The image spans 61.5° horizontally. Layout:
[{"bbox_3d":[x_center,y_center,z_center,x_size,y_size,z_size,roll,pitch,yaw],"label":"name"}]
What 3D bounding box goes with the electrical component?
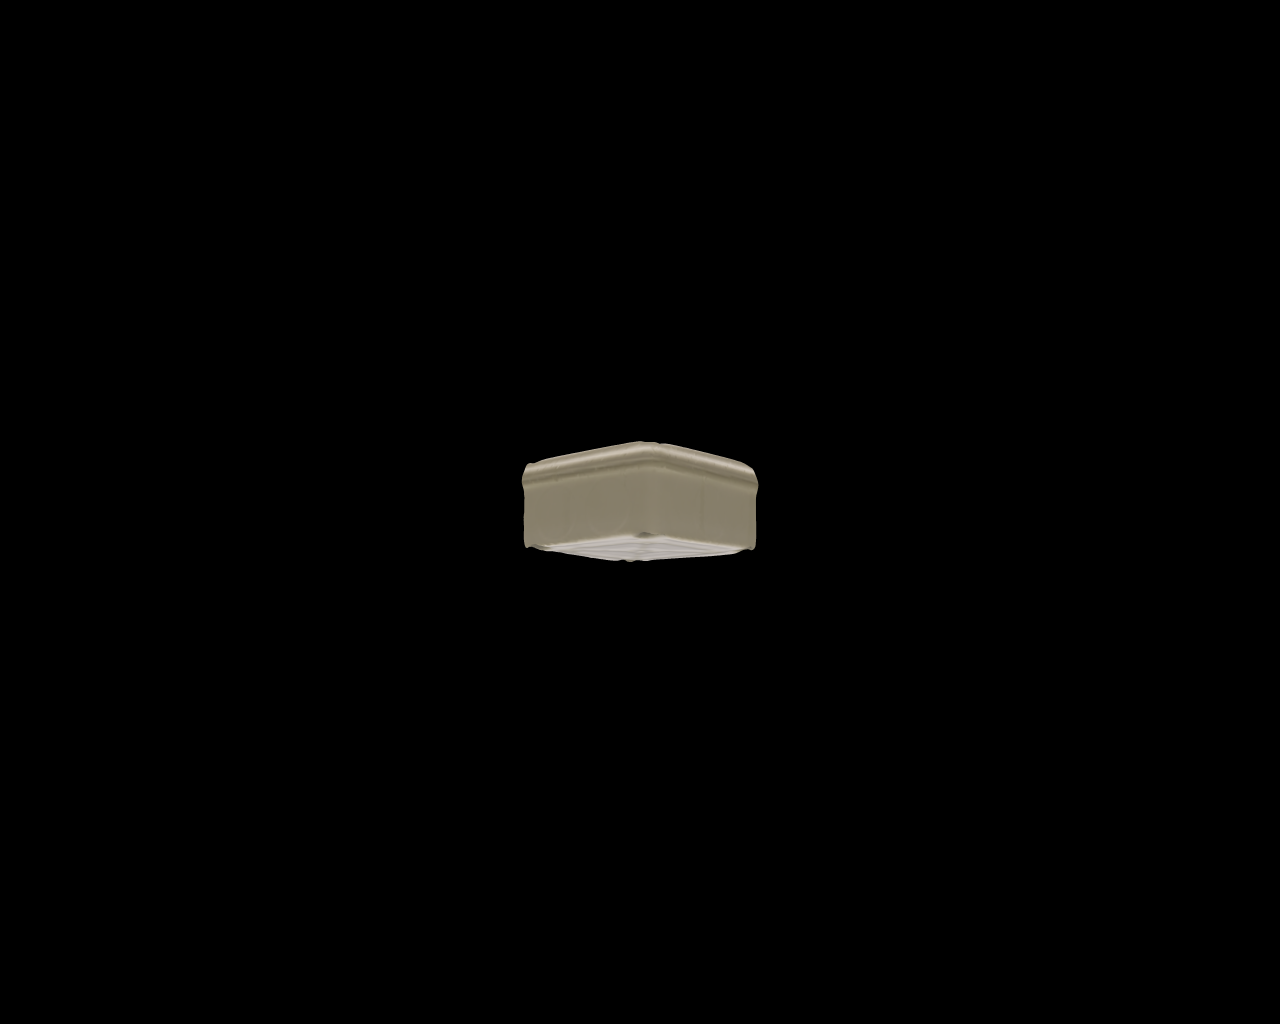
[{"bbox_3d":[0.001,-0.003,0.650,0.108,0.056,0.109,-7,-11,39],"label":"electrical component"}]
